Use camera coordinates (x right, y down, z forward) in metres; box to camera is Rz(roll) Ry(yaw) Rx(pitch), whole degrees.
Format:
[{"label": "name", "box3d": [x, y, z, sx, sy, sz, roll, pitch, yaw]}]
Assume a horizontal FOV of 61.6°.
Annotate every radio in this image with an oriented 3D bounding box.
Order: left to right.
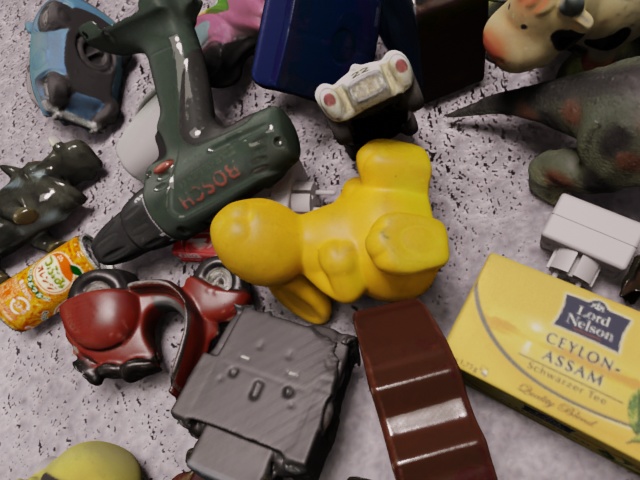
[{"label": "radio", "box3d": [0.087, -0.266, 0.549, 0.073, 0.131, 0.230, -24, 63, 1]}]

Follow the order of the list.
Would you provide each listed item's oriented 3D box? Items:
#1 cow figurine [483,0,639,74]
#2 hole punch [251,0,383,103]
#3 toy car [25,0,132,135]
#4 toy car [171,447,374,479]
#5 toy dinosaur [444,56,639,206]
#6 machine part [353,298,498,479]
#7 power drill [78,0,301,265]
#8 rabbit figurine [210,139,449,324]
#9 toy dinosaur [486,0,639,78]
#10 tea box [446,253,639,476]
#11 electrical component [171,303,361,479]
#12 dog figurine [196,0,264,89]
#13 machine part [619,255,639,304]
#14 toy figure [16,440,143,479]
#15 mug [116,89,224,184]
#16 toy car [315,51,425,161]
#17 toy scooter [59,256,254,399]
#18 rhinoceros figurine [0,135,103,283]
[{"label": "cow figurine", "box3d": [0.216, -0.187, 0.399, 0.195, 0.127, 0.085, -28, 69, 10]}, {"label": "hole punch", "box3d": [0.002, -0.188, 0.516, 0.116, 0.092, 0.142, 9, 102, -17]}, {"label": "toy car", "box3d": [-0.299, -0.199, 0.645, 0.103, 0.109, 0.161, -11, 74, 35]}, {"label": "toy car", "box3d": [-0.031, 0.216, 0.407, 0.202, 0.053, 0.089, 4, 64, 17]}, {"label": "toy dinosaur", "box3d": [0.277, -0.074, 0.382, 0.405, 0.192, 0.131, 18, 70, 20]}, {"label": "machine part", "box3d": [0.070, 0.126, 0.353, 0.056, 0.179, 0.179, -17, 63, 2]}, {"label": "power drill", "box3d": [-0.146, -0.103, 0.494, 0.232, 0.086, 0.207, -20, 85, 15]}, {"label": "rabbit figurine", "box3d": [-0.001, -0.001, 0.440, 0.173, 0.162, 0.122, -2, 65, -11]}, {"label": "toy dinosaur", "box3d": [0.246, -0.262, 0.527, 0.198, 0.105, 0.472, -34, 58, 1]}, {"label": "tea box", "box3d": [0.186, 0.091, 0.399, 0.170, 0.068, 0.098, 23, 74, 23]}, {"label": "electrical component", "box3d": [-0.041, 0.124, 0.413, 0.115, 0.058, 0.134, 11, 55, 20]}, {"label": "dog figurine", "box3d": [-0.084, -0.266, 0.611, 0.219, 0.108, 0.191, -16, 64, 10]}, {"label": "machine part", "box3d": [0.294, 0.057, 0.390, 0.139, 0.084, 0.039, 29, 103, 33]}, {"label": "toy figure", "box3d": [-0.191, 0.252, 0.416, 0.089, 0.082, 0.180, 1, 59, -3]}, {"label": "mug", "box3d": [-0.169, -0.118, 0.578, 0.107, 0.080, 0.110, -40, 68, 3]}, {"label": "toy car", "box3d": [0.043, -0.111, 0.459, 0.073, 0.201, 0.056, -24, 88, 8]}, {"label": "toy scooter", "box3d": [-0.149, 0.089, 0.484, 0.184, 0.075, 0.135, -8, 66, 6]}, {"label": "rhinoceros figurine", "box3d": [-0.321, -0.034, 0.587, 0.190, 0.073, 0.112, -39, 52, -3]}]
